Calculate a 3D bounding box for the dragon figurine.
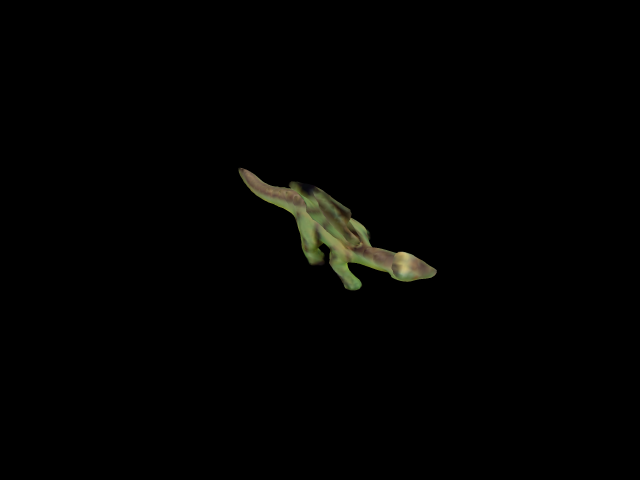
[{"bbox_3d":[0.003,-0.043,0.850,0.412,0.123,0.239,34,-14,11],"label":"dragon figurine"}]
